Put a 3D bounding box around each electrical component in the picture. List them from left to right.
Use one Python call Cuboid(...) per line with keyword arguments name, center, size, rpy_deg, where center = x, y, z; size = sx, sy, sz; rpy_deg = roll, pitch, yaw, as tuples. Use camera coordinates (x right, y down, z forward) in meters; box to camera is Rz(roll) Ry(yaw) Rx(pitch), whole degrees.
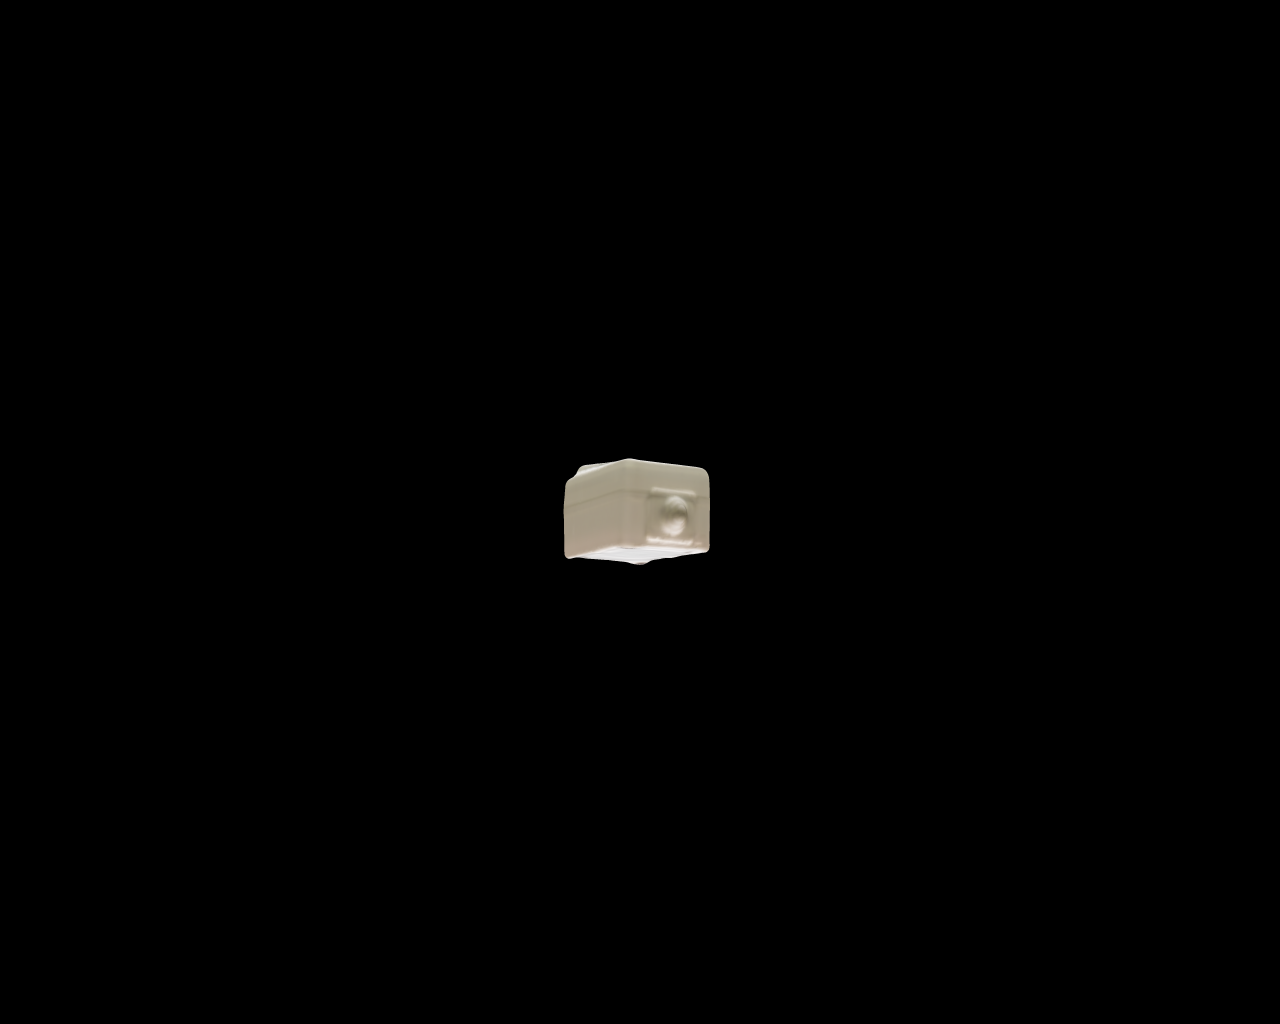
Cuboid(name="electrical component", center=(0.001, -0.003, 0.650), size=(0.062, 0.061, 0.096), rpy_deg=(6, -11, -31))
